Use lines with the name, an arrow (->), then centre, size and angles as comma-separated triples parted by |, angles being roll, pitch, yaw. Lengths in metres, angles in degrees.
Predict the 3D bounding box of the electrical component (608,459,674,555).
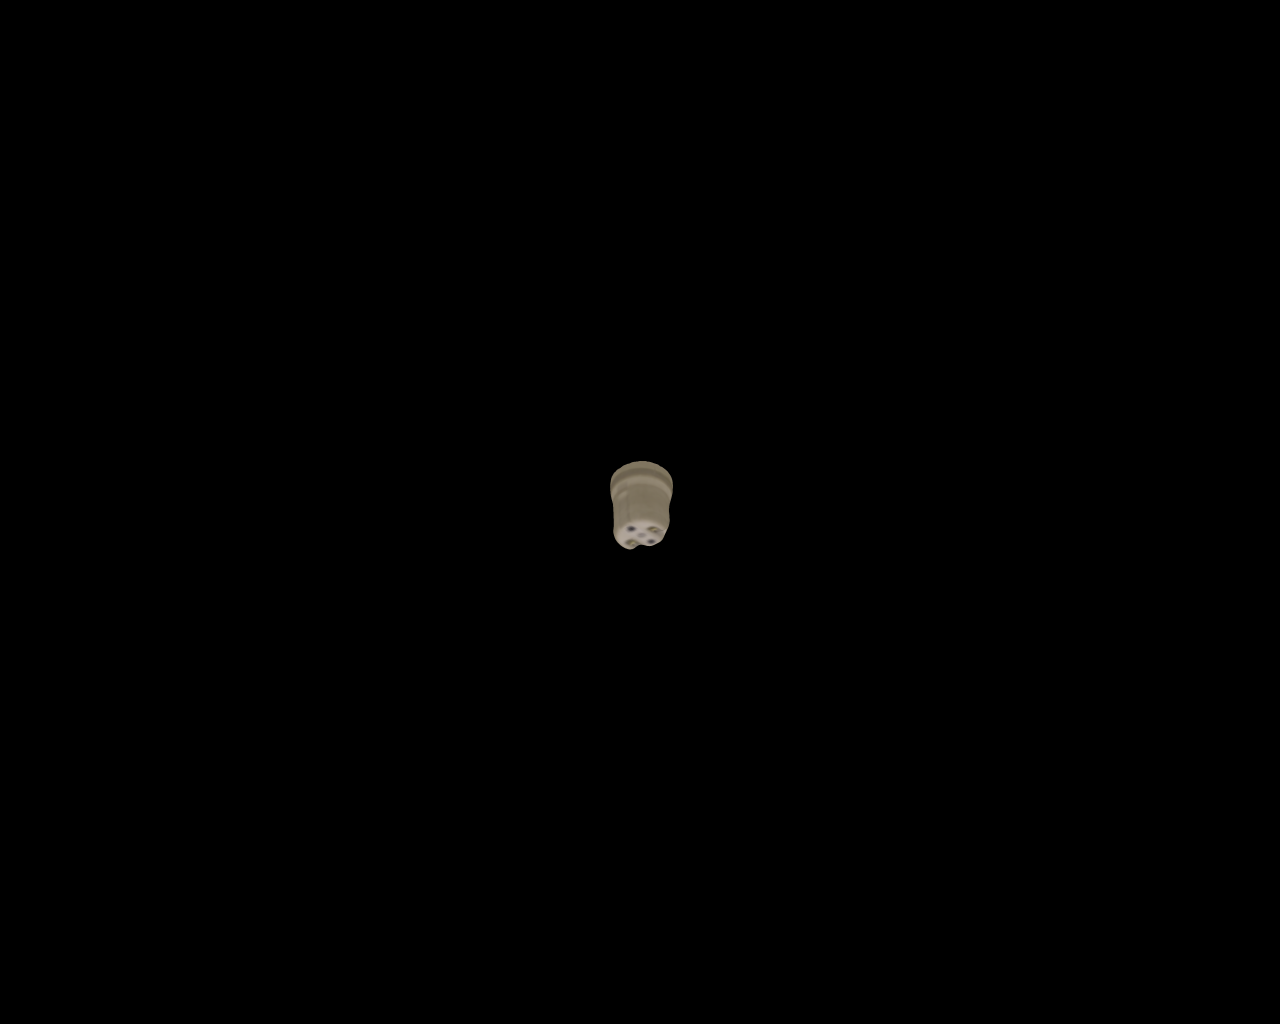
electrical component -> 0.001, -0.003, 0.650 | 0.040, 0.046, 0.040 | 0, -42, 0
